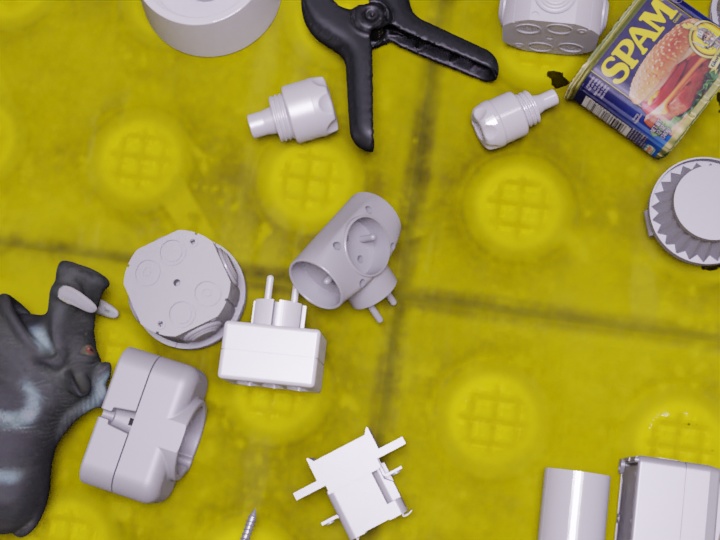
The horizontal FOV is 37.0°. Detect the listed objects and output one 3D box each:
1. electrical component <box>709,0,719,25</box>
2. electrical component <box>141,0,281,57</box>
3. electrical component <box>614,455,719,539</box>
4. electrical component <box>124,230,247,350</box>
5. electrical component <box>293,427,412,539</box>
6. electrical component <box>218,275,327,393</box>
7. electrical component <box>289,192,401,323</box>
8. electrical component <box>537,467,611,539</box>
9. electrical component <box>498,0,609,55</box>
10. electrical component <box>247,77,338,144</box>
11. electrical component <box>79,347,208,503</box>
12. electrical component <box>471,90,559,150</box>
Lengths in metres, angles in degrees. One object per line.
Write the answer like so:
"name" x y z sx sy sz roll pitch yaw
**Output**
"electrical component" 0.294 -0.188 0.763 0.080 0.051 0.080 -1 79 4
"electrical component" -0.115 -0.219 0.791 0.108 0.060 0.108 -1 79 3
"electrical component" 0.198 0.171 0.692 0.061 0.061 0.096 8 79 5
"electrical component" -0.122 0.013 0.750 0.080 0.051 0.080 -1 79 4
"electrical component" 0.000 0.144 0.721 0.081 0.042 0.063 -28 81 -1
"electrical component" -0.057 0.042 0.742 0.066 0.047 0.076 5 79 5
"electrical component" 0.000 0.000 0.743 0.077 0.044 0.079 -50 117 -35
"electrical component" 0.139 0.173 0.705 0.043 0.043 0.081 7 79 5
"electrical component" 0.137 -0.187 0.760 0.080 0.080 0.051 8 84 5
"electrical component" -0.049 -0.112 0.775 0.062 0.043 0.043 -16 78 1
"electrical component" -0.142 0.107 0.731 0.059 0.053 0.095 17 80 7
"electrical component" 0.112 -0.112 0.768 0.061 0.035 0.035 -24 78 -4
